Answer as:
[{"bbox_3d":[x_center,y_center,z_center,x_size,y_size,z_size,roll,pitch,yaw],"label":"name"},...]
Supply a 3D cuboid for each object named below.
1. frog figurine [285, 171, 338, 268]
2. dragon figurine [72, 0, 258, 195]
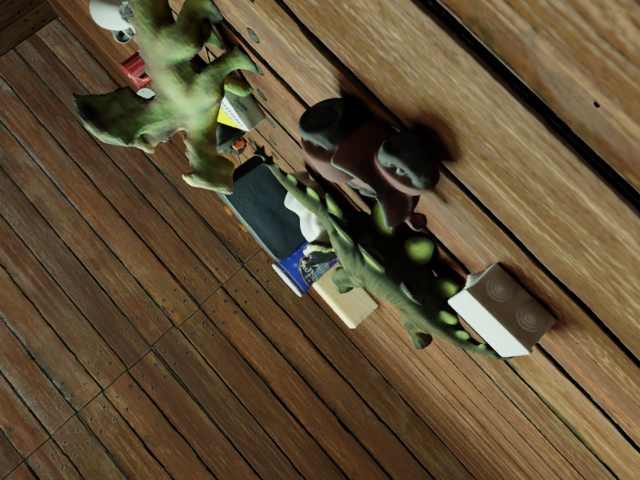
[{"bbox_3d":[0.003,-0.046,0.908,0.135,0.122,0.162,52,-151,-68],"label":"frog figurine"},{"bbox_3d":[-0.237,-0.234,0.736,0.404,0.243,0.124,51,174,-28],"label":"dragon figurine"}]
